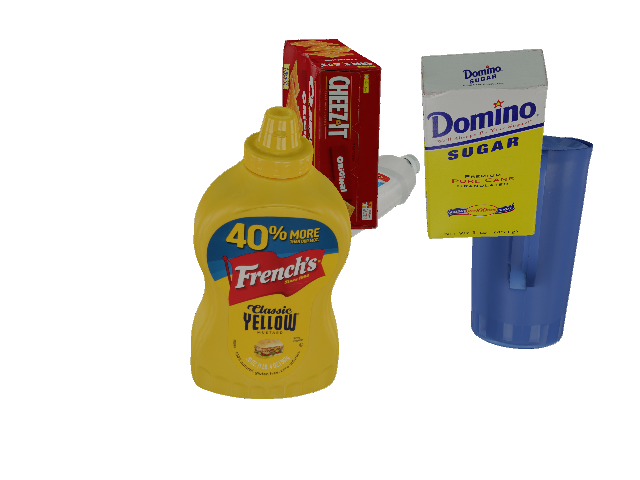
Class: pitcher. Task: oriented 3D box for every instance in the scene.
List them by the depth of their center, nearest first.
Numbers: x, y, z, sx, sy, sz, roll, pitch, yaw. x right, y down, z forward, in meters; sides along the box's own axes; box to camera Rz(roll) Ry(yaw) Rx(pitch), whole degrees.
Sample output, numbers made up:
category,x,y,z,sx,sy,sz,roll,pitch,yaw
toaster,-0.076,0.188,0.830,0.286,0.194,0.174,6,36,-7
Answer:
category,x,y,z,sx,sy,sz,roll,pitch,yaw
pitcher,0.234,-0.001,1.229,0.149,0.243,0.145,-6,16,-32

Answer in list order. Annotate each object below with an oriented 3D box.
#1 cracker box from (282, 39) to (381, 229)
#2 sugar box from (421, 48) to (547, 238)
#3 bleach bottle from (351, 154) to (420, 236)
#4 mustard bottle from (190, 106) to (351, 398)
category,x,y,z,sx,sy,sz,roll,pitch,yaw
cracker box,0.007,-0.119,1.134,0.072,0.164,0.214,-3,18,-9
sugar box,0.128,-0.071,0.850,0.093,0.048,0.176,-3,-36,6
bleach bottle,0.029,-0.052,1.341,0.103,0.068,0.250,27,43,35
mustard bottle,-0.030,0.008,0.659,0.096,0.192,0.058,2,31,-6
